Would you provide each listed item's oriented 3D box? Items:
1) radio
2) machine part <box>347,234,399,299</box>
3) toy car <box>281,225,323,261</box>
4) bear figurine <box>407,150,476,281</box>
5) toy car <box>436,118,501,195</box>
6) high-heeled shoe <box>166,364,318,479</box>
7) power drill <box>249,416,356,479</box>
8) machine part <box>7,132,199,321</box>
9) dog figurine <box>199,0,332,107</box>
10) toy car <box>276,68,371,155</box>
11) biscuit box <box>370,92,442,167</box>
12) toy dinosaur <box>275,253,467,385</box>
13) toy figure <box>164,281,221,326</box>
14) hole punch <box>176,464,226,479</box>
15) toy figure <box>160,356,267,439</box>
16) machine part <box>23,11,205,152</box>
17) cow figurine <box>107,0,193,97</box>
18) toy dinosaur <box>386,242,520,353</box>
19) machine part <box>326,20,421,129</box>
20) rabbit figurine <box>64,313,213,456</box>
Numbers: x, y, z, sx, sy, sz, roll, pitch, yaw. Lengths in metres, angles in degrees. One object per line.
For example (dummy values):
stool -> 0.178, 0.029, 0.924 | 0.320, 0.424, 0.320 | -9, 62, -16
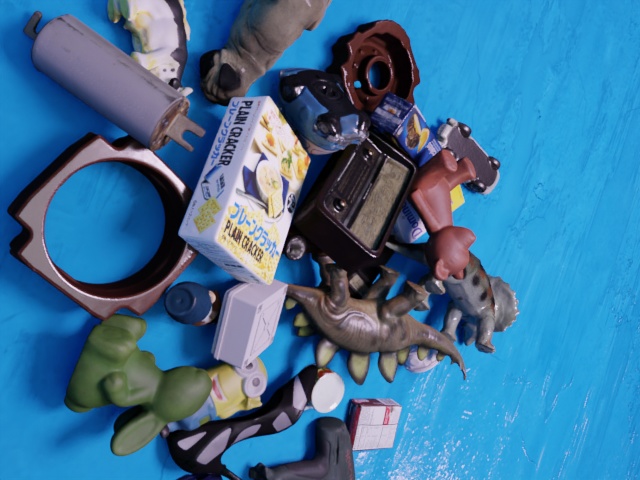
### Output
radio -> 0.060, -0.073, 0.852 | 0.131, 0.073, 0.229 | 39, 49, -12
machine part -> 0.096, 0.050, 0.986 | 0.084, 0.039, 0.139 | 43, 75, -24
toy car -> -0.002, -0.003, 0.873 | 0.202, 0.089, 0.053 | -2, 103, -34
bear figurine -> 0.220, -0.036, 0.917 | 0.120, 0.132, 0.196 | 8, 56, -49
toy car -> 0.296, -0.164, 1.083 | 0.201, 0.056, 0.073 | 36, 83, -33
high-heeled shoe -> -0.119, 0.265, 0.851 | 0.145, 0.086, 0.249 | 44, 65, -12
power drill -> -0.021, 0.439, 0.941 | 0.207, 0.086, 0.231 | -2, 98, -31
machine part -> -0.265, -0.018, 0.685 | 0.201, 0.087, 0.200 | -53, 123, -19
dog figurine -> -0.075, -0.273, 0.732 | 0.121, 0.172, 0.190 | 29, 73, -25
toy car -> -0.002, -0.187, 0.830 | 0.109, 0.162, 0.103 | -19, 153, -38
biscuit box -> 0.157, -0.175, 0.931 | 0.059, 0.063, 0.202 | -55, 148, 4
toy dinosaur -> 0.094, 0.146, 0.935 | 0.471, 0.105, 0.198 | 18, 103, -19
toy figure -> -0.170, 0.093, 0.758 | 0.064, 0.154, 0.057 | 8, 79, 7
hole punch -> -0.189, 0.424, 0.814 | 0.142, 0.092, 0.115 | -13, 102, -30
toy figure -> -0.164, 0.225, 0.802 | 0.180, 0.089, 0.082 | -24, 106, -22
machine part -> -0.244, -0.183, 0.631 | 0.243, 0.079, 0.079 | 35, 75, -2
cow figurine -> -0.209, -0.234, 0.704 | 0.098, 0.068, 0.167 | -21, 111, -38
toy dinosaur -> 0.273, 0.083, 1.058 | 0.404, 0.131, 0.192 | 54, 48, -29
machine part -> 0.091, -0.279, 0.916 | 0.179, 0.056, 0.179 | -8, 104, -35
rabbit figurine -> -0.230, 0.193, 0.695 | 0.170, 0.121, 0.159 | 23, 84, -11
